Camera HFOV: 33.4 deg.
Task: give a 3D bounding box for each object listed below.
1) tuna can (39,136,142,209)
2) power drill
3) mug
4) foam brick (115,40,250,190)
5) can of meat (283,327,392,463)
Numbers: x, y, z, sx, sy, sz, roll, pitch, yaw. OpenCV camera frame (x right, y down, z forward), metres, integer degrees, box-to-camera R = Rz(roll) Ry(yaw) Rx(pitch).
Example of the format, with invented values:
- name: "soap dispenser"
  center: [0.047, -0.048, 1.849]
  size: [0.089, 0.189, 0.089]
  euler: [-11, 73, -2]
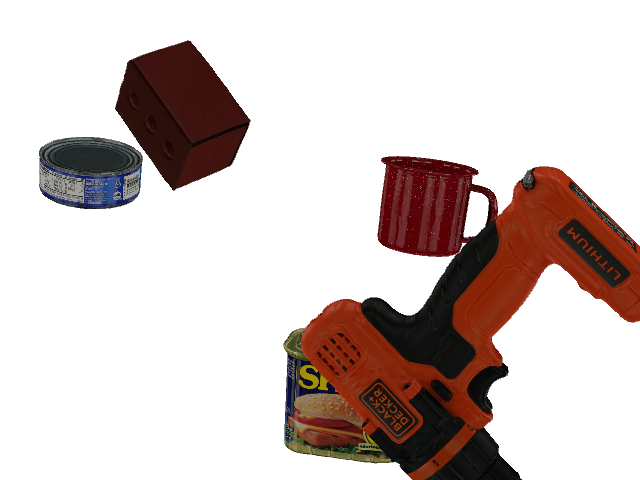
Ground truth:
- name: "tuna can"
  center: [-0.194, -0.057, 0.902]
  size: [0.086, 0.034, 0.086]
  euler: [7, 24, -3]
- name: "power drill"
  center: [0.107, 0.066, 0.604]
  size: [0.188, 0.184, 0.057]
  euler: [-45, -2, 16]
- name: "mug"
  center: [0.110, -0.030, 1.014]
  size: [0.117, 0.081, 0.093]
  euler: [10, 12, 16]
- name: "foam brick"
  center: [-0.094, -0.085, 0.718]
  size: [0.051, 0.078, 0.053]
  euler: [-26, -20, -33]
- name: "can of meat"
  center: [0.022, 0.119, 0.817]
  size: [0.102, 0.084, 0.057]
  euler: [6, 16, 11]
